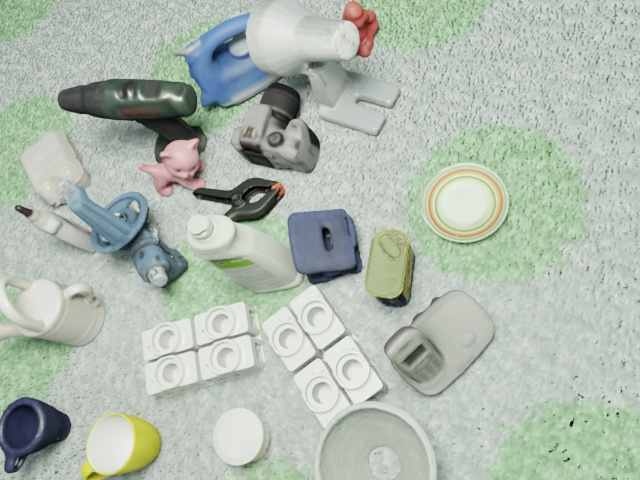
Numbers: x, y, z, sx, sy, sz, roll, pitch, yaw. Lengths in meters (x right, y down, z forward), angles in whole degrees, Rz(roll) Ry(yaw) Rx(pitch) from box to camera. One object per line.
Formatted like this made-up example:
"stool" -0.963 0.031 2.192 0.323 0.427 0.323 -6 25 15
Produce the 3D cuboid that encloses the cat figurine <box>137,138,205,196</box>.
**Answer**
"cat figurine" -0.260 -0.135 1.018 0.127 0.118 0.067 -10 69 15

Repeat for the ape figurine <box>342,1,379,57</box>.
"ape figurine" 0.065 -0.381 1.009 0.078 0.092 0.076 -37 65 4

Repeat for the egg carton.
"egg carton" -0.525 -0.145 1.135 0.107 0.069 0.150 -39 65 3

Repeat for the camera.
"camera" -0.071 -0.201 0.988 0.142 0.101 0.137 14 77 22

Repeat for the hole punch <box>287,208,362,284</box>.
"hole punch" 0.008 0.003 0.897 0.101 0.091 0.108 -16 68 13

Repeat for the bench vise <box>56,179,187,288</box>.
"bench vise" -0.317 -0.020 0.941 0.206 0.220 0.121 28 83 24

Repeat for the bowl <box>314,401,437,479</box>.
"bowl" 0.080 0.308 0.779 0.167 0.075 0.167 -6 70 16

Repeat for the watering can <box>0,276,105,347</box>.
"watering can" -0.467 0.121 0.957 0.100 0.194 0.173 39 87 25

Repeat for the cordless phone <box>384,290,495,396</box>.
"cordless phone" 0.153 0.127 0.756 0.147 0.185 0.094 -48 64 -2

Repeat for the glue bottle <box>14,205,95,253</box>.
"glue bottle" -0.472 -0.026 1.020 0.078 0.173 0.037 27 82 24

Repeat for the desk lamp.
"desk lamp" 0.007 -0.289 0.929 0.202 0.214 0.118 23 80 24

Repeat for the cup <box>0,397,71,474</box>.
"cup" -0.464 0.322 0.942 0.091 0.095 0.118 7 74 20

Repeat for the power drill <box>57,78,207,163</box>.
"power drill" -0.304 -0.212 1.008 0.229 0.209 0.075 -5 71 17

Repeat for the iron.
"iron" -0.135 -0.356 1.039 0.258 0.142 0.118 -29 66 7
